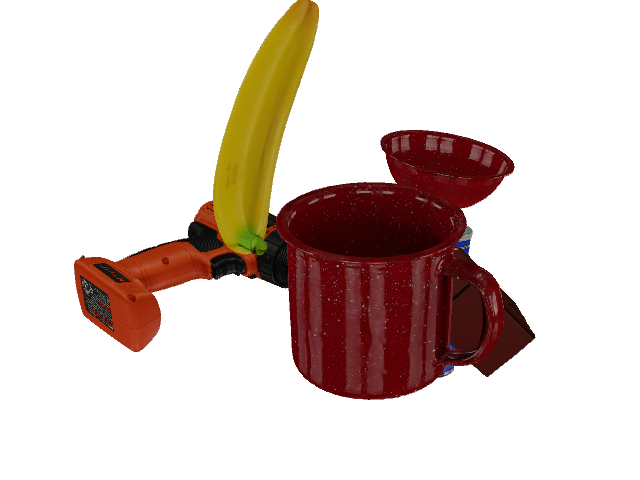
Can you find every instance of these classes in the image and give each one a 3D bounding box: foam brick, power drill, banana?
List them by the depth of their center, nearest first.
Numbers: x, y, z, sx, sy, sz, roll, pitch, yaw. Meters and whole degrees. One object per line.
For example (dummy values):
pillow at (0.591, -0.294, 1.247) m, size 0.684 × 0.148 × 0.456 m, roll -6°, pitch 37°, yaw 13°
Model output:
banana at (-0.036, -0.067, 0.696) m, size 0.037 × 0.197 × 0.070 m, roll 29°, pitch -34°, yaw -35°
foam brick at (0.118, 0.056, 0.824) m, size 0.078 × 0.051 × 0.053 m, roll 43°, pitch 13°, yaw -26°
power drill at (-0.099, 0.030, 0.912) m, size 0.187 × 0.057 × 0.185 m, roll -21°, pitch 29°, yaw -35°

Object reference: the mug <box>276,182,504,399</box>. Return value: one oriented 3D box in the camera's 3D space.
mug at (0.036, 0.028, 0.530) m, size 0.117 × 0.081 × 0.093 m, roll 13°, pitch 29°, yaw 27°

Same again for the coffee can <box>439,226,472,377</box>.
coffee can at (0.088, 0.051, 1.036) m, size 0.103 × 0.140 × 0.103 m, roll 6°, pitch 11°, yaw -1°

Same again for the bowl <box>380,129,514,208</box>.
bowl at (0.146, -0.081, 1.276) m, size 0.162 × 0.055 × 0.162 m, roll 8°, pitch 24°, yaw -4°
